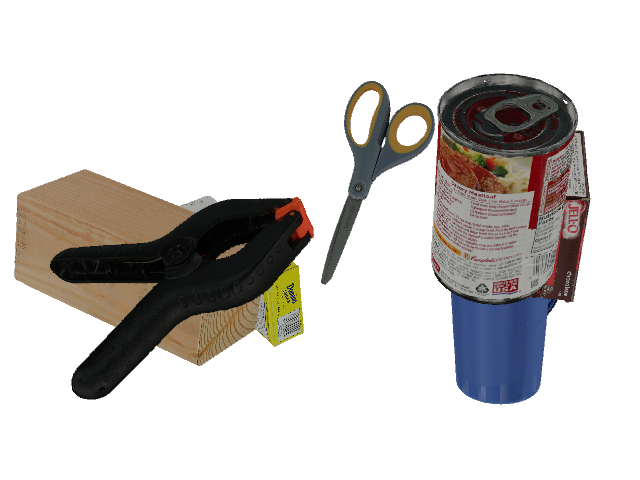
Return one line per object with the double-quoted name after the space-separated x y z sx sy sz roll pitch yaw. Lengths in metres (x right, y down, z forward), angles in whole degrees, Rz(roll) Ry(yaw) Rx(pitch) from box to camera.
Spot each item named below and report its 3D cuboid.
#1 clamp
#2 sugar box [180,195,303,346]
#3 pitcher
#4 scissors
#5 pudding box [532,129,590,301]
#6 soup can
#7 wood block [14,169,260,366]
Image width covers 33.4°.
-0.085 0.028 0.644 0.171 0.120 0.039 -20 -39 8 "clamp"
-0.086 0.030 1.153 0.048 0.093 0.176 -23 41 -26 "sugar box"
0.234 0.074 1.342 0.149 0.243 0.145 2 21 12 "pitcher"
0.056 -0.054 1.010 0.096 0.202 0.016 3 -13 8 "scissors"
0.179 -0.022 0.810 0.039 0.090 0.113 5 32 5 "pudding box"
0.093 -0.025 0.552 0.068 0.102 0.068 -1 41 1 "soup can"
-0.160 0.019 0.935 0.206 0.090 0.090 21 27 24 "wood block"
